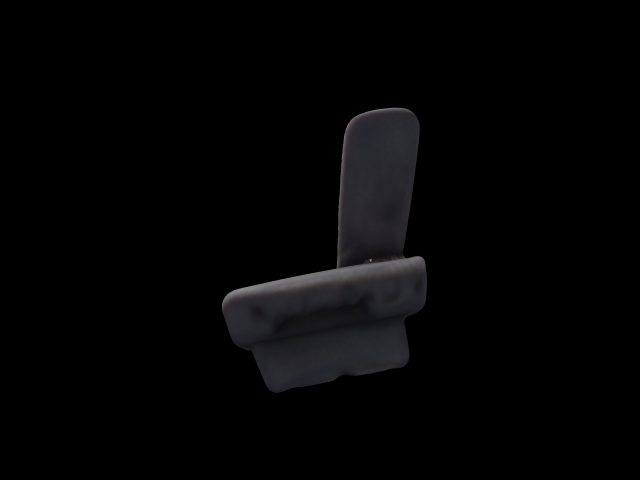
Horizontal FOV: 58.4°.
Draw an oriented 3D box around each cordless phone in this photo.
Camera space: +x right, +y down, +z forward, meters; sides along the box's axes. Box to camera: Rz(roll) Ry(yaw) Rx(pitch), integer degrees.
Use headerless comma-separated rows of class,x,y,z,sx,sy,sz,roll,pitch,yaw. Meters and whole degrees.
cordless phone,0.004,0.001,0.400,0.148,0.185,0.094,-11,29,-20
